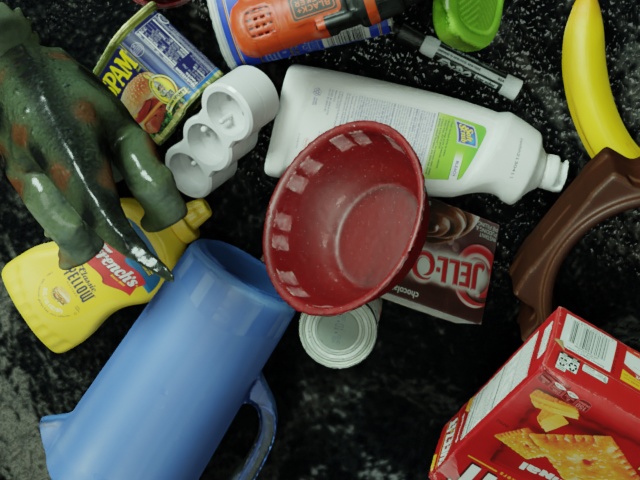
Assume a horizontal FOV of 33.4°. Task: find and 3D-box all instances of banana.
[{"bbox_3d":[0.249,-0.109,0.911,0.069,0.037,0.198,-32,97,-10],"label":"banana"}]

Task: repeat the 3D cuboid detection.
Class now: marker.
[{"bbox_3d":[0.117,-0.156,0.921,0.121,0.020,0.020,27,101,0],"label":"marker"}]

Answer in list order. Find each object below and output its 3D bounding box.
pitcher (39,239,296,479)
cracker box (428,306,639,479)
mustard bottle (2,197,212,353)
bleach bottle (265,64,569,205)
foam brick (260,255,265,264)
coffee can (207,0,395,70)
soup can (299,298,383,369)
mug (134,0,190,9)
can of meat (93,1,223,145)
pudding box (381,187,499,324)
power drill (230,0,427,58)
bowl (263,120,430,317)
[{"bbox_3d":[-0.116,0.130,0.931,0.145,0.149,0.243,43,105,40],"label":"pitcher"},{"bbox_3d":[0.209,0.171,0.885,0.164,0.072,0.214,30,138,-1],"label":"cracker box"},{"bbox_3d":[-0.181,0.017,0.956,0.192,0.058,0.096,-30,98,9],"label":"mustard bottle"},{"bbox_3d":[0.085,-0.076,0.916,0.251,0.068,0.102,14,102,0],"label":"bleach bottle"},{"bbox_3d":[-0.006,0.001,0.941,0.053,0.051,0.078,41,100,-3],"label":"foam brick"},{"bbox_3d":[-0.017,-0.205,0.881,0.140,0.102,0.103,-12,98,7],"label":"coffee can"},{"bbox_3d":[0.019,0.066,0.924,0.068,0.102,0.068,1,100,5],"label":"soup can"},{"bbox_3d":[-0.138,-0.254,0.894,0.093,0.081,0.117,23,101,1],"label":"mug"},{"bbox_3d":[-0.140,-0.139,0.908,0.084,0.102,0.057,43,56,-7],"label":"can of meat"},{"bbox_3d":[0.095,0.015,0.904,0.113,0.039,0.090,19,76,-28],"label":"pudding box"},{"bbox_3d":[0.001,-0.247,0.795,0.184,0.057,0.187,-17,92,7],"label":"power drill"},{"bbox_3d":[0.031,-0.011,0.850,0.162,0.055,0.162,-18,62,37],"label":"bowl"}]
